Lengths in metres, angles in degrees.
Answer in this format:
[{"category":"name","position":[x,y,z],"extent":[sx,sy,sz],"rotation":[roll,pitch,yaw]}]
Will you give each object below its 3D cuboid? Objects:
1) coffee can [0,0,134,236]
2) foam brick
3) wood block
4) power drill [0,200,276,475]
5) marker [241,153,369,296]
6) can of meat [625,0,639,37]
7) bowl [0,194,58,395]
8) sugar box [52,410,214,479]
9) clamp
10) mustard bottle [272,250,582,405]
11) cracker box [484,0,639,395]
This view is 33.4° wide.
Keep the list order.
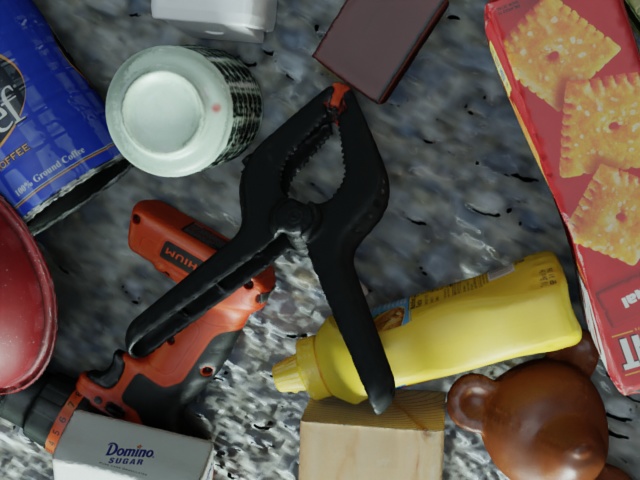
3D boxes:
[{"category":"coffee can","position":[-0.196,-0.083,0.681],"extent":[0.103,0.102,0.140],"rotation":[-35,92,11]},{"category":"foam brick","position":[0.039,-0.131,0.666],"extent":[0.051,0.053,0.078],"rotation":[33,100,3]},{"category":"wood block","position":[0.033,0.207,0.693],"extent":[0.090,0.090,0.206],"rotation":[3,98,7]},{"category":"power drill","position":[-0.128,0.071,0.717],"extent":[0.184,0.057,0.188],"rotation":[28,104,0]},{"category":"marker","position":[-0.012,-0.008,0.707],"extent":[0.020,0.020,0.121],"rotation":[-38,91,11]},{"category":"can of meat","position":[0.232,-0.141,0.634],"extent":[0.084,0.057,0.102],"rotation":[-36,91,14]},{"category":"bowl","position":[-0.242,0.035,0.660],"extent":[0.162,0.055,0.162],"rotation":[12,116,25]},{"category":"sugar box","position":[-0.120,0.191,0.695],"extent":[0.093,0.048,0.176],"rotation":[12,133,7]},{"category":"clamp","position":[-0.004,0.001,0.645],"extent":[0.165,0.036,0.210],"rotation":[18,68,18]},{"category":"mustard bottle","position":[0.062,0.061,0.665],"extent":[0.192,0.096,0.058],"rotation":[-17,97,10]},{"category":"cracker box","position":[0.158,-0.039,0.604],"extent":[0.072,0.164,0.214],"rotation":[-18,94,12]}]
